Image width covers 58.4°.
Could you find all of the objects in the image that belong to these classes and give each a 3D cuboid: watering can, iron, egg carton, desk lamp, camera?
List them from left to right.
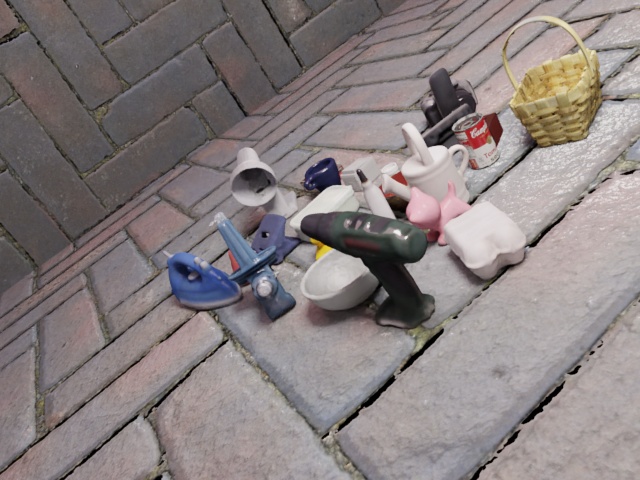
[{"bbox_3d":[-0.292,0.083,1.390,0.257,0.142,0.119,0,40,51],"label":"iron"},{"bbox_3d":[-0.158,-0.144,1.567,0.118,0.214,0.203,-29,24,8],"label":"desk lamp"},{"bbox_3d":[0.206,-0.139,1.130,0.173,0.194,0.100,-39,25,-14],"label":"watering can"},{"bbox_3d":[0.342,-0.360,1.498,0.143,0.101,0.136,-28,24,11],"label":"camera"},{"bbox_3d":[0.270,-0.002,0.943,0.107,0.069,0.150,-31,24,4],"label":"egg carton"}]

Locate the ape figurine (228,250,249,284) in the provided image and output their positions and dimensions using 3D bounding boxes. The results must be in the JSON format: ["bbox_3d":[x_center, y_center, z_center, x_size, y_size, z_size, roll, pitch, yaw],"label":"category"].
[{"bbox_3d":[-0.184,0.055,1.371,0.076,0.092,0.077,-44,26,-23],"label":"ape figurine"}]

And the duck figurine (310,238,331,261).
[{"bbox_3d":[0.011,0.004,1.232,0.077,0.086,0.104,-38,24,-11],"label":"duck figurine"}]

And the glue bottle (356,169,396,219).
[{"bbox_3d":[0.116,-0.070,1.136,0.037,0.173,0.078,-29,24,9],"label":"glue bottle"}]

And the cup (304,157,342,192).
[{"bbox_3d":[0.012,-0.149,1.513,0.091,0.095,0.118,-4,37,48],"label":"cup"}]

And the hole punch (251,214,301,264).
[{"bbox_3d":[-0.118,-0.003,1.400,0.101,0.091,0.108,-44,26,-24],"label":"hole punch"}]

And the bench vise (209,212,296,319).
[{"bbox_3d":[-0.133,0.040,1.176,0.122,0.220,0.206,-42,25,-19],"label":"bench vise"}]

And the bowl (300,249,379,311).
[{"bbox_3d":[0.051,0.076,1.059,0.167,0.075,0.167,-27,24,14],"label":"bowl"}]

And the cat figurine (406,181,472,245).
[{"bbox_3d":[0.212,-0.056,1.058,0.128,0.118,0.067,-40,25,-14],"label":"cat figurine"}]

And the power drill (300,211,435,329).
[{"bbox_3d":[0.088,0.040,0.916,0.228,0.209,0.076,-3,38,49],"label":"power drill"}]

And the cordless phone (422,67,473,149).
[{"bbox_3d":[0.279,-0.298,1.354,0.148,0.185,0.094,-39,25,-13],"label":"cordless phone"}]
